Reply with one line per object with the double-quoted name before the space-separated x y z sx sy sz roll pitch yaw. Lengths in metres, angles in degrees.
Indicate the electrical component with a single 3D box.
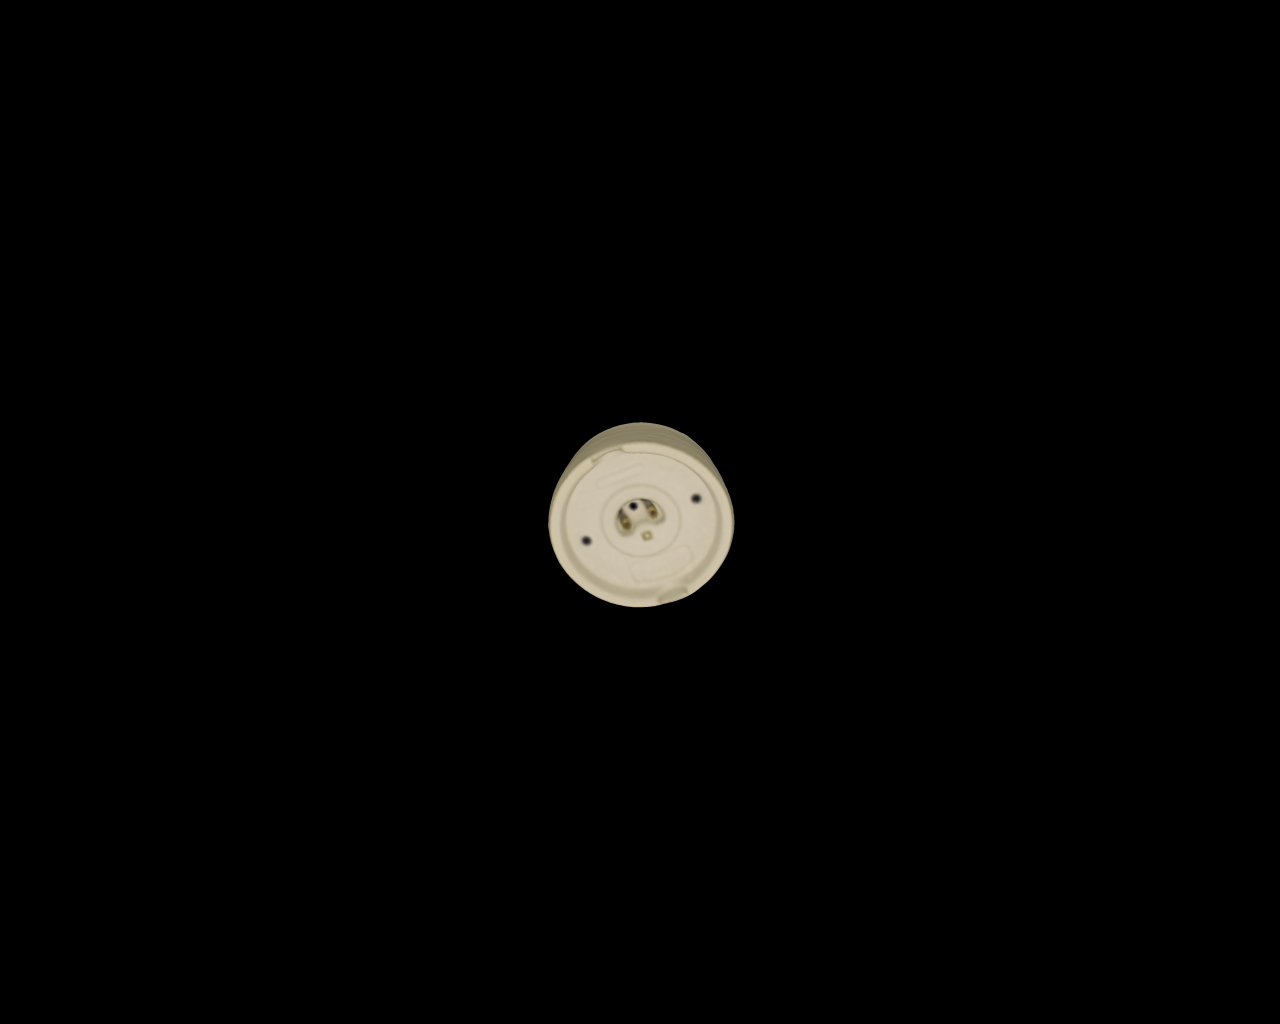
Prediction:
"electrical component" 0.001 -0.003 0.650 0.108 0.108 0.060 0 24 0
